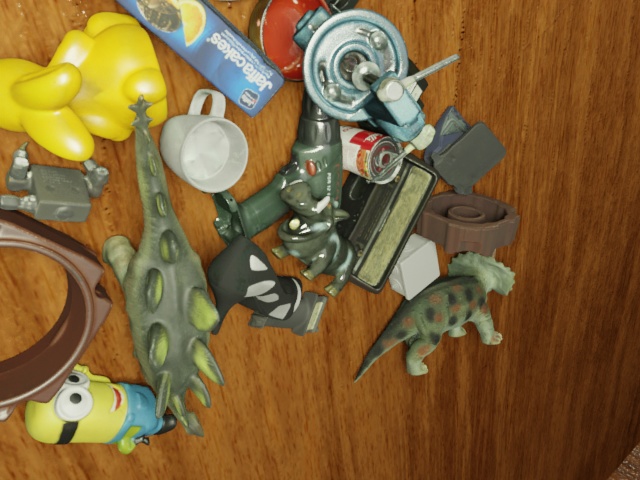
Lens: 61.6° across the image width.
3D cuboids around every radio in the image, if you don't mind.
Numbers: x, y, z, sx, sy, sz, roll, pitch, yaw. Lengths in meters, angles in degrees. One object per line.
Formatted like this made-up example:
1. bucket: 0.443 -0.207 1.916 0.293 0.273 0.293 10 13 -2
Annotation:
1. radio: 0.089 -0.039 0.869 0.131 0.073 0.229 26 91 -44

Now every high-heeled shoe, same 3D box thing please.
1. high-heeled shoe: -0.071 0.040 0.723 0.249 0.086 0.145 -26 140 -64

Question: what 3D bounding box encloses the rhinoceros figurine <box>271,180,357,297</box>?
1. rhinoceros figurine: -0.001 -0.002 0.717 0.112 0.073 0.190 -48 142 -9

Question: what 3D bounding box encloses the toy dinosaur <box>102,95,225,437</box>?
1. toy dinosaur: -0.171 0.064 0.603 0.105 0.199 0.470 -17 121 -23

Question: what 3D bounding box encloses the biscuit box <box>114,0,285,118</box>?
1. biscuit box: -0.129 -0.221 0.572 0.202 0.063 0.059 38 105 -27

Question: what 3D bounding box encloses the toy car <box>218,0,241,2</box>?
1. toy car: -0.074 -0.338 0.563 0.109 0.103 0.161 -30 129 -28

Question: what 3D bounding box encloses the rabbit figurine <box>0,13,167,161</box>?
1. rabbit figurine: -0.240 -0.136 0.517 0.173 0.162 0.121 -9 128 -18

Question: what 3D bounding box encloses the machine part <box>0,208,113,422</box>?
1. machine part: -0.338 0.074 0.551 0.201 0.087 0.201 36 84 -42

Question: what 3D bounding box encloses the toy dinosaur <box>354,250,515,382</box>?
1. toy dinosaur: 0.234 0.133 1.045 0.405 0.131 0.192 -18 107 -29

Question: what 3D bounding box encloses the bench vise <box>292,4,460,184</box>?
1. bench vise: 0.065 -0.164 0.605 0.129 0.241 0.223 -35 113 6

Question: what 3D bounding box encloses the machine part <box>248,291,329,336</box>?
1. machine part: -0.046 0.117 0.850 0.139 0.039 0.084 4 114 -43

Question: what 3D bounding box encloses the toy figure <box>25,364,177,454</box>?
1. toy figure: -0.272 0.219 0.675 0.180 0.082 0.089 31 89 -46

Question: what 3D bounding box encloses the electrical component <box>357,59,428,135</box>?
1. electrical component: 0.100 -0.218 0.813 0.115 0.058 0.134 -55 133 -5

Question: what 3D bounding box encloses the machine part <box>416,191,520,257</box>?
1. machine part: 0.258 -0.033 0.953 0.179 0.180 0.056 -18 123 -34

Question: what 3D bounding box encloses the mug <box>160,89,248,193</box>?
1. mug: -0.143 -0.118 0.617 0.081 0.107 0.109 -5 109 -39

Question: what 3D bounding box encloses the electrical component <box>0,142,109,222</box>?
1. electrical component: -0.276 -0.060 0.561 0.102 0.078 0.045 8 127 -36

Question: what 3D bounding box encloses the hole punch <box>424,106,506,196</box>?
1. hole punch: 0.245 -0.160 0.953 0.116 0.092 0.142 -45 135 13

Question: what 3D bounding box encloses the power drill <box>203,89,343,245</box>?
1. power drill: -0.055 -0.087 0.726 0.207 0.086 0.231 -36 135 -31
